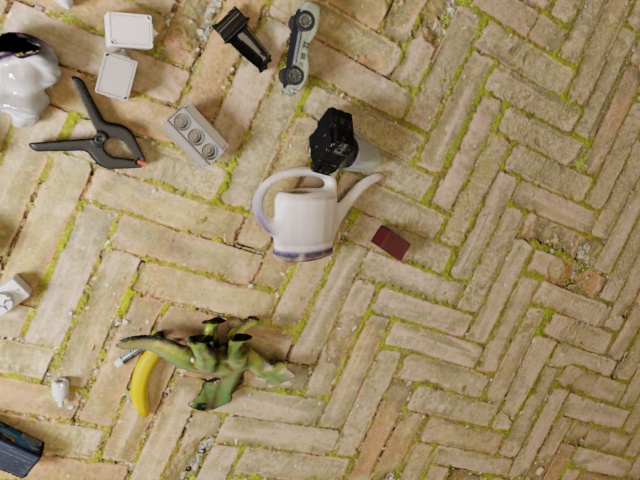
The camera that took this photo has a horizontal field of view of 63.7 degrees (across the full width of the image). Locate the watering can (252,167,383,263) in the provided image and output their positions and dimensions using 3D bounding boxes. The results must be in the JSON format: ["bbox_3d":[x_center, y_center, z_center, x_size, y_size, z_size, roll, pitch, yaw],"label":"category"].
[{"bbox_3d":[0.004,-0.061,1.210,0.349,0.105,0.222,-5,106,-30],"label":"watering can"}]

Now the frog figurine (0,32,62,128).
[{"bbox_3d":[-0.549,-0.295,0.954,0.138,0.125,0.155,-26,148,-22],"label":"frog figurine"}]

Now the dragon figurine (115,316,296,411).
[{"bbox_3d":[-0.254,0.306,1.199,0.411,0.124,0.239,-1,111,-20],"label":"dragon figurine"}]
